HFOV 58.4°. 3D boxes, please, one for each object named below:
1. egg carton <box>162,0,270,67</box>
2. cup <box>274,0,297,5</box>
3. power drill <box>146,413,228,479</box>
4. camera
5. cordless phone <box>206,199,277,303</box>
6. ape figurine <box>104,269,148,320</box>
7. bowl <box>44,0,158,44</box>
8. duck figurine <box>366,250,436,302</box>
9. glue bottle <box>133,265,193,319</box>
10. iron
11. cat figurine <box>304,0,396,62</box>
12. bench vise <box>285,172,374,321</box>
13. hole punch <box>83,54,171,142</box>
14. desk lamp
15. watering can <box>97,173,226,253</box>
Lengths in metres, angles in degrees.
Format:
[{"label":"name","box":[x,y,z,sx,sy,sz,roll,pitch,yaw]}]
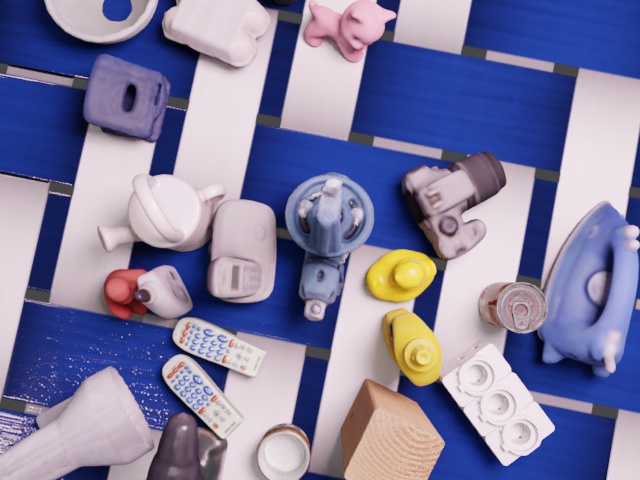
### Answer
[{"label":"egg carton","box":[-0.154,-0.327,0.858,0.150,0.069,0.107,22,87,2]},{"label":"cup","box":[-0.040,-0.390,0.848,0.117,0.095,0.092,14,87,1]},{"label":"power drill","box":[-0.179,0.320,0.749,0.075,0.208,0.230,9,87,1]},{"label":"camera","box":[0.205,-0.059,0.823,0.137,0.101,0.143,-28,87,-1]},{"label":"cordless phone","box":[-0.113,0.014,0.779,0.094,0.185,0.148,-1,86,1]},{"label":"ape figurine","box":[-0.281,0.073,0.823,0.078,0.092,0.076,-44,87,-2]},{"label":"bowl","box":[-0.316,-0.365,0.859,0.167,0.074,0.167,0,87,1]},{"label":"duck figurine","box":[0.119,0.052,0.825,0.104,0.086,0.077,-16,86,0]},{"label":"glue bottle","box":[-0.221,0.073,0.782,0.037,0.173,0.078,-26,86,-1]},{"label":"iron","box":[0.396,0.061,0.794,0.118,0.141,0.258,14,87,2]},{"label":"cat figurine","box":[0.041,-0.317,0.832,0.127,0.117,0.067,20,87,2]},{"label":"bench vise","box":[0.019,0.001,0.761,0.121,0.219,0.207,-9,86,0]},{"label":"hole punch","box":[-0.281,-0.208,0.841,0.101,0.091,0.109,11,87,1]},{"label":"desk lamp","box":[-0.308,0.253,0.752,0.203,0.213,0.118,-29,86,-1]},{"label":"watering can","box":[-0.213,-0.033,0.778,0.101,0.194,0.173,43,88,3]}]
